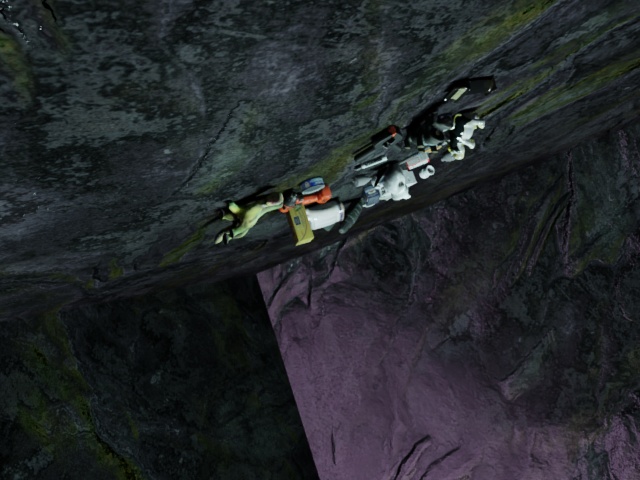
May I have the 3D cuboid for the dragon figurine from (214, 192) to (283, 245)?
[{"bbox_3d":[-0.238,-0.082,1.843,0.245,0.123,0.405,-19,-5,-26],"label":"dragon figurine"}]

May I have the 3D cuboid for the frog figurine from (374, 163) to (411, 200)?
[{"bbox_3d":[0.298,-0.216,1.983,0.158,0.121,0.140,31,20,-15],"label":"frog figurine"}]

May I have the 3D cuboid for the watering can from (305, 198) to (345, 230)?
[{"bbox_3d":[0.007,-0.114,2.265,0.225,0.104,0.344,-18,-6,-9],"label":"watering can"}]
